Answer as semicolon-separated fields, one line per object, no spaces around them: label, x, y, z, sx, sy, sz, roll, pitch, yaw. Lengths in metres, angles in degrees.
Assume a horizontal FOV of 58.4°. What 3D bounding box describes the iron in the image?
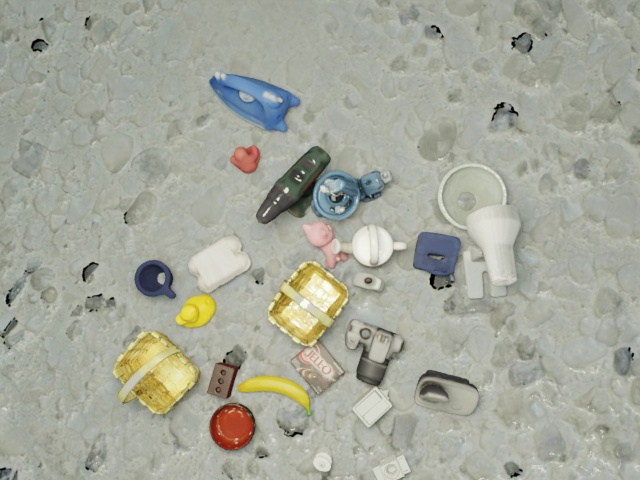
iron;-0.188;-0.378;1.462;0.258;0.141;0.119;24;86;7

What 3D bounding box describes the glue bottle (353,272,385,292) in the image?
glue bottle;0.117;0.100;1.373;0.078;0.173;0.037;15;85;6

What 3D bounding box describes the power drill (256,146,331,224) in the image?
power drill;-0.059;-0.118;1.392;0.075;0.208;0.230;38;88;8

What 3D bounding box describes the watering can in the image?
watering can;0.118;0.018;1.372;0.173;0.194;0.101;-23;83;2

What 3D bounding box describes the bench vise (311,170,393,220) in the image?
bench vise;0.067;-0.134;1.378;0.207;0.220;0.121;-39;82;0

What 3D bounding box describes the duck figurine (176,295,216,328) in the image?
duck figurine;-0.317;0.180;1.442;0.104;0.086;0.077;-34;82;0

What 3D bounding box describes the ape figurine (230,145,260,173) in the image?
ape figurine;-0.195;-0.214;1.471;0.077;0.092;0.076;-7;83;4

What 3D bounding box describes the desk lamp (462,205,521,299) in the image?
desk lamp;0.404;0.032;1.339;0.118;0.213;0.203;-6;84;4

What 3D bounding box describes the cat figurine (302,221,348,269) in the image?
cat figurine;0.013;0.005;1.419;0.067;0.118;0.128;-35;82;0

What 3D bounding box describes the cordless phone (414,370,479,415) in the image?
cordless phone;0.298;0.365;1.326;0.147;0.185;0.094;9;85;6

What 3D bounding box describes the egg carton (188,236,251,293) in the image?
egg carton;-0.257;0.060;1.458;0.150;0.069;0.107;-32;83;1

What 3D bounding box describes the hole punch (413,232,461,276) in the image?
hole punch;0.287;0.035;1.409;0.108;0.091;0.101;10;85;5

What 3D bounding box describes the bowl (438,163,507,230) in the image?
bowl;0.373;-0.103;1.425;0.167;0.075;0.167;0;84;4

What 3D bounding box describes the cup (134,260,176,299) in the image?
cup;-0.399;0.107;1.451;0.117;0.095;0.092;39;88;7

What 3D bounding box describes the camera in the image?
camera;0.120;0.276;1.391;0.143;0.101;0.137;18;86;6
